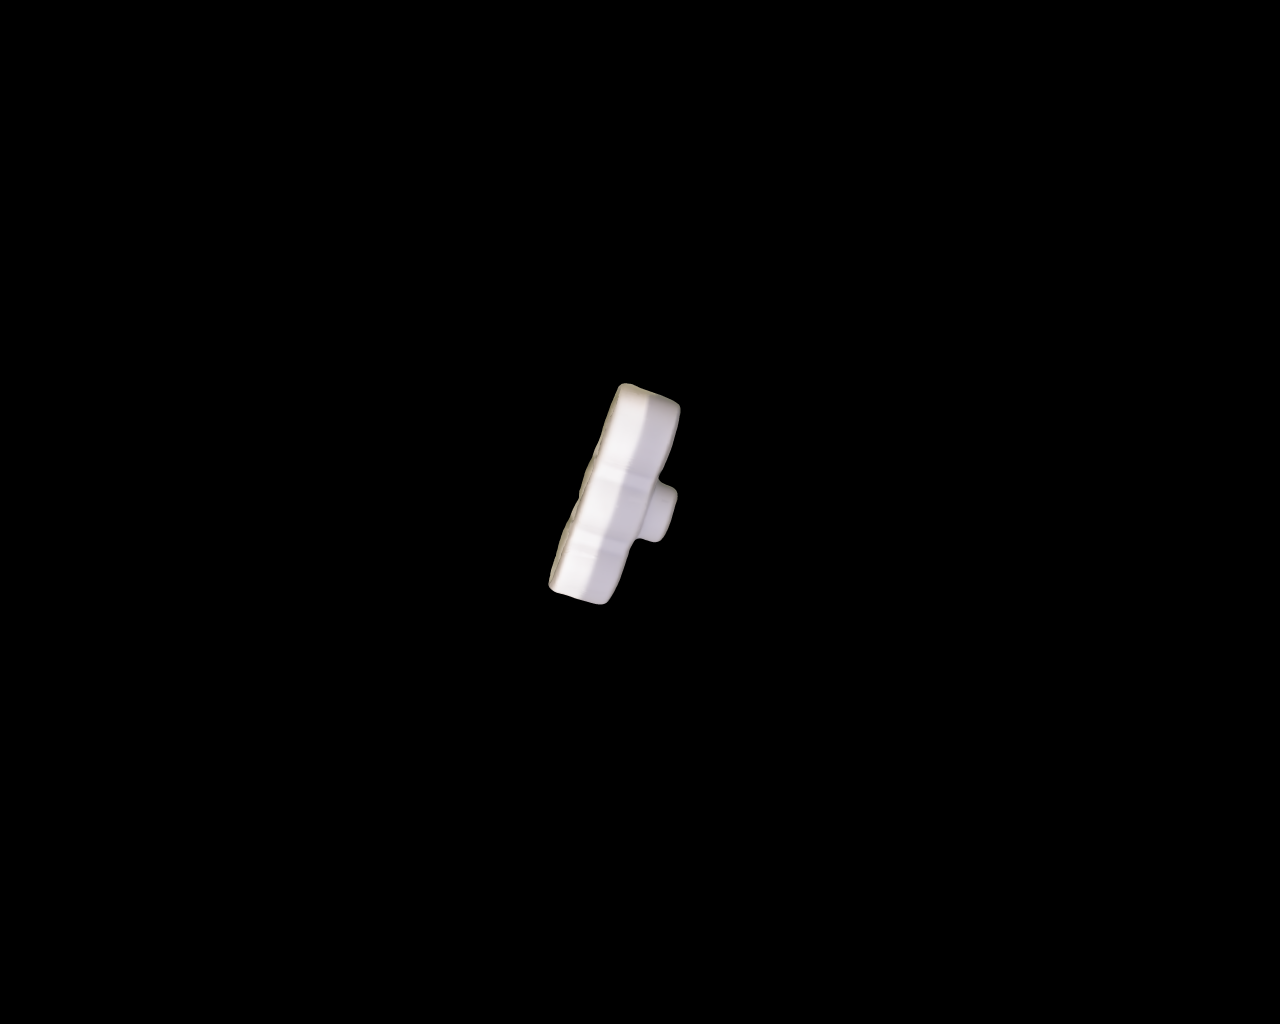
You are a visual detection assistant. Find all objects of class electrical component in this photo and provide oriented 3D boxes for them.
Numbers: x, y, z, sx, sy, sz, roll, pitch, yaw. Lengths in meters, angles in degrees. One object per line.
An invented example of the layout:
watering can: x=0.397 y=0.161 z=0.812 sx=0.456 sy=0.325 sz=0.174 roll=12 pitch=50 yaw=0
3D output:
electrical component: x=0.001 y=-0.003 z=0.650 sx=0.074 sy=0.138 sz=0.052 roll=19 pitch=20 yaw=-7
